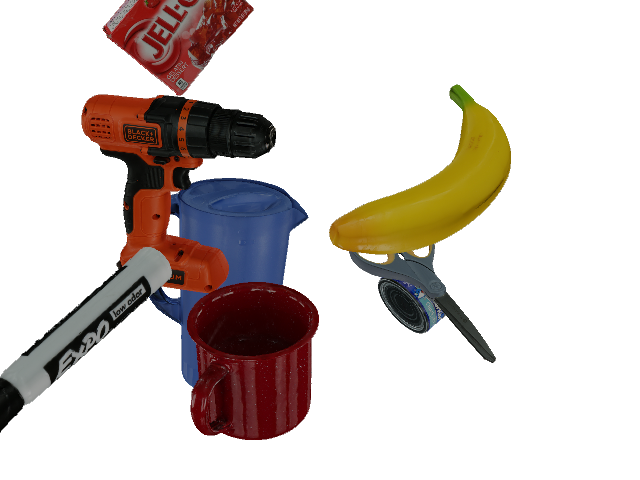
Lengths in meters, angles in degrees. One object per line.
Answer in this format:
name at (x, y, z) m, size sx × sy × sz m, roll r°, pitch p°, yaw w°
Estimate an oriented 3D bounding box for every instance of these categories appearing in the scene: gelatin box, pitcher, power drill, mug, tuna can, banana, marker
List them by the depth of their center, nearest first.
marker at (-0.108, 0.044, 0.453) m, size 0.020 × 0.020 × 0.121 m, roll 0°, pitch 34°, yaw 42°
banana at (0.078, -0.037, 0.687) m, size 0.070 × 0.037 × 0.197 m, roll 22°, pitch 41°, yaw 18°
mug at (-0.053, 0.094, 0.760) m, size 0.093 × 0.081 × 0.117 m, roll 16°, pitch 35°, yaw 23°
gelatin box at (-0.106, -0.166, 0.800) m, size 0.073 × 0.089 × 0.030 m, roll 38°, pitch 6°, yaw -30°
power drill at (-0.128, -0.045, 1.001) m, size 0.184 × 0.188 × 0.057 m, roll 9°, pitch 30°, yaw 16°
pitcher at (-0.116, 0.055, 1.254) m, size 0.149 × 0.243 × 0.144 m, roll 20°, pitch 26°, yaw 34°
tuna can at (0.109, 0.070, 1.285) m, size 0.033 × 0.086 × 0.086 m, roll -39°, pitch 16°, yaw -21°

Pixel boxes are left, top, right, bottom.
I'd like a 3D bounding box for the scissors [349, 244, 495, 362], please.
scissors at (0.089, 0.046, 1.024) m, size 0.096 × 0.016 × 0.202 m, roll -8°, pitch 46°, yaw -11°
